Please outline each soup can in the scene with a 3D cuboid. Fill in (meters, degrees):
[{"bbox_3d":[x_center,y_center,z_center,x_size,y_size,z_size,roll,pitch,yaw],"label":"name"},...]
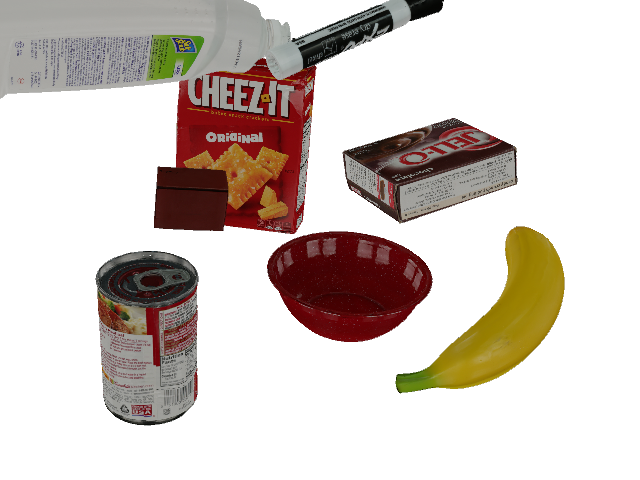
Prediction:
[{"bbox_3d":[-0.118,0.068,0.737,0.068,0.102,0.068,3,29,-2],"label":"soup can"}]

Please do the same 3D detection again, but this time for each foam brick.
[{"bbox_3d":[-0.141,-0.046,1.164,0.078,0.051,0.053,3,28,-8],"label":"foam brick"}]

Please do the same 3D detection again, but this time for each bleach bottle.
[{"bbox_3d":[-0.151,-0.165,0.886,0.250,0.068,0.103,-2,-27,-16],"label":"bleach bottle"}]

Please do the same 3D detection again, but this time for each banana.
[{"bbox_3d":[0.120,0.040,0.687,0.070,0.037,0.197,13,34,28],"label":"banana"}]

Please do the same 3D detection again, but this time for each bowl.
[{"bbox_3d":[0.027,0.052,1.051,0.162,0.055,0.162,3,29,-2],"label":"bowl"}]

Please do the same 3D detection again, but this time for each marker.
[{"bbox_3d":[0.023,-0.126,0.638,0.121,0.020,0.020,-27,9,-19],"label":"marker"}]

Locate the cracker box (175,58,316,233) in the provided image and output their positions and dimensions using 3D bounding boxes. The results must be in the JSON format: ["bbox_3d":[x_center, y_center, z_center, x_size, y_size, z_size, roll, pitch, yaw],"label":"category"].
[{"bbox_3d":[-0.099,-0.123,1.366,0.164,0.214,0.072,8,23,7],"label":"cracker box"}]

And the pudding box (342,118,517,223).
[{"bbox_3d":[0.088,-0.059,0.861,0.113,0.039,0.090,-20,28,-19],"label":"pudding box"}]
